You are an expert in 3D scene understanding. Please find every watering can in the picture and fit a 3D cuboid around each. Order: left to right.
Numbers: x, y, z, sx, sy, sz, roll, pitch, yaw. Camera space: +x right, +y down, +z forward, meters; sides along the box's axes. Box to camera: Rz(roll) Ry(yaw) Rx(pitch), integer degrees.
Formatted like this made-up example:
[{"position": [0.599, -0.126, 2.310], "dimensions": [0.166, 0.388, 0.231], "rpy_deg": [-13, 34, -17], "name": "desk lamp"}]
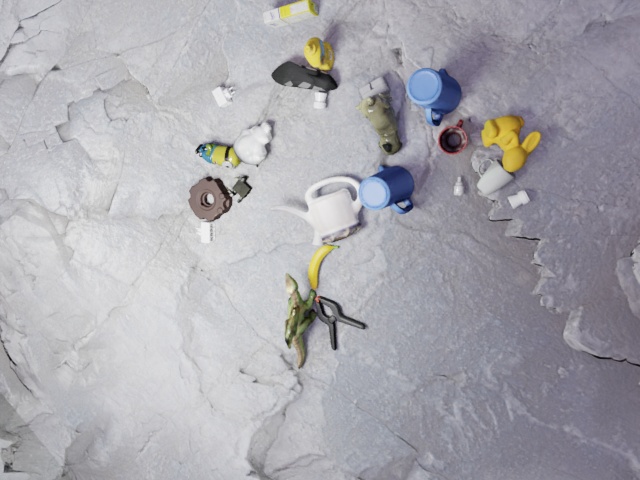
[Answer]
[{"position": [0.006, -0.093, 1.853], "dimensions": [0.346, 0.104, 0.224], "rpy_deg": [-21, 91, 10], "name": "watering can"}]

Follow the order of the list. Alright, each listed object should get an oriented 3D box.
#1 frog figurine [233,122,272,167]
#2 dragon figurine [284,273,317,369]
[{"position": [-0.240, -0.360, 1.908], "dimensions": [0.157, 0.123, 0.139], "rpy_deg": [-44, 64, 32], "name": "frog figurine"}, {"position": [-0.096, 0.318, 1.892], "dimensions": [0.122, 0.244, 0.408], "rpy_deg": [0, 97, 15], "name": "dragon figurine"}]
